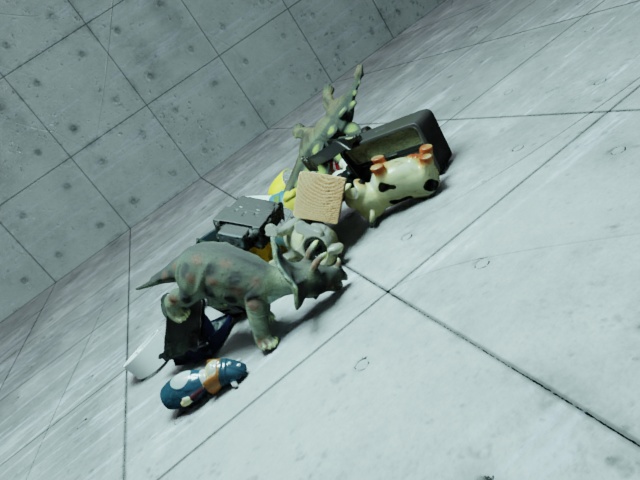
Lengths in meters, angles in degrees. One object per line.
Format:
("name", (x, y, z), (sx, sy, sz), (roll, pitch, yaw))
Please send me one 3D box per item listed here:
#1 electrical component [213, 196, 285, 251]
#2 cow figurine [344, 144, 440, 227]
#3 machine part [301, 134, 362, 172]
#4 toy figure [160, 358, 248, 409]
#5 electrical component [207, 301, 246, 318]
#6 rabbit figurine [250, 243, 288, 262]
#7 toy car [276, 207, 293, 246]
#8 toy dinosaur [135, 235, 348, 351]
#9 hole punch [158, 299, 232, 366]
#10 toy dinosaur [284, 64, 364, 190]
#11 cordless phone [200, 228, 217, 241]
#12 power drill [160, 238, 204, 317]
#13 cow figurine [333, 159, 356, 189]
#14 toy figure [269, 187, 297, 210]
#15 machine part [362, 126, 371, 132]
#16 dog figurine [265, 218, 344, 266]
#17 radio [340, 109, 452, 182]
("electrical component", (-0.150, -0.033, 1.107), (0.115, 0.058, 0.134), (8, 38, 21))
("cow figurine", (0.143, -0.104, 1.076), (0.195, 0.127, 0.085), (-13, 26, 14))
("machine part", (0.021, -0.193, 1.171), (0.139, 0.039, 0.084), (-36, 28, -28))
("toy figure", (-0.194, 0.236, 0.895), (0.154, 0.057, 0.064), (-28, 59, 14))
("electrical component", (-0.192, 0.124, 1.102), (0.119, 0.074, 0.048), (-14, 51, 38))
("rabbit figurine", (-0.172, 0.048, 1.148), (0.162, 0.122, 0.173), (-34, 2, 22))
("toy car", (-0.093, -0.026, 1.266), (0.109, 0.102, 0.162), (-20, 26, 33))
("toy dinosaur", (-0.163, 0.064, 0.932), (0.405, 0.192, 0.131), (10, 25, 12))
("hole punch", (-0.242, 0.188, 1.060), (0.142, 0.092, 0.116), (-20, 53, 28))
("toy dinosaur", (-0.002, -0.260, 1.461), (0.471, 0.105, 0.199), (-58, 30, 15))
("cordless phone", (-0.276, -0.017, 1.571), (0.147, 0.088, 0.184), (-33, 15, 7))
("power drill", (-0.310, 0.102, 1.277), (0.207, 0.086, 0.232), (-55, 27, -1))
("cow figurine", (0.080, -0.166, 1.362), (0.167, 0.068, 0.098), (-39, 25, -4))
("toy figure", (-0.067, -0.088, 1.362), (0.180, 0.089, 0.082), (-18, 16, 24))
("machine part", (0.083, -0.262, 1.566), (0.243, 0.079, 0.079), (-23, 23, 29))
("dog figurine", (-0.004, -0.007, 1.112), (0.173, 0.121, 0.190), (15, 23, 22))
("radio", (0.166, -0.189, 1.184), (0.230, 0.131, 0.073), (-10, 31, 49))
